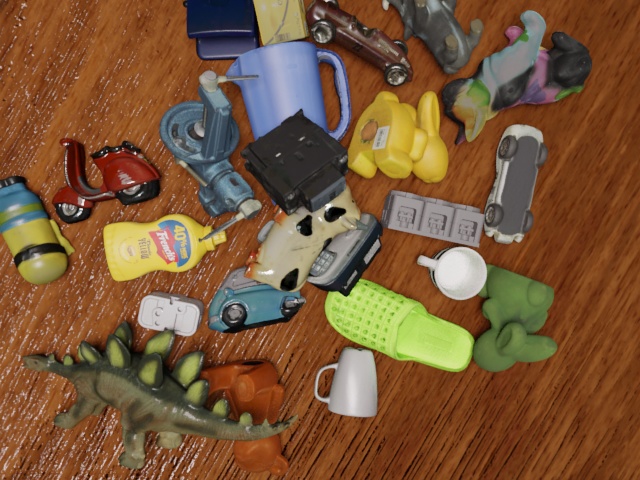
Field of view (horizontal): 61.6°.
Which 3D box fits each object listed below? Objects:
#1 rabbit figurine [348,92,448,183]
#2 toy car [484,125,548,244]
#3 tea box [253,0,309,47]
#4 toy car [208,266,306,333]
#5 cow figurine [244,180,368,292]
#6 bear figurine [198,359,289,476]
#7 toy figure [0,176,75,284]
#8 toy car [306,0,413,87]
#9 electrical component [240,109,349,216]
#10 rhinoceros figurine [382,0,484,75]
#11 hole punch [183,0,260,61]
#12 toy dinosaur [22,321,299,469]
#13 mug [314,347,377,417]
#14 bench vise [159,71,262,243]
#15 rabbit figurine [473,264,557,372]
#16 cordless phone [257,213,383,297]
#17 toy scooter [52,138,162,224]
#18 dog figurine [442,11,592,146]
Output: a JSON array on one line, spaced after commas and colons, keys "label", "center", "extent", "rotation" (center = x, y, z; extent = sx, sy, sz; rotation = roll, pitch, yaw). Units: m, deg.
[{"label": "rabbit figurine", "center": [0.141, -0.157, 0.877], "extent": [0.173, 0.122, 0.162], "rotation": [21, 72, -31]}, {"label": "toy car", "center": [0.330, -0.093, 0.913], "extent": [0.073, 0.056, 0.201], "rotation": [10, 94, -10]}, {"label": "tea box", "center": [-0.066, -0.386, 0.810], "extent": [0.068, 0.098, 0.169], "rotation": [-10, 109, 7]}, {"label": "toy car", "center": [-0.110, 0.092, 0.882], "extent": [0.162, 0.109, 0.103], "rotation": [-12, 77, -11]}, {"label": "cow figurine", "center": [-0.016, -0.009, 0.797], "extent": [0.127, 0.085, 0.195], "rotation": [28, 101, -17]}, {"label": "bear figurine", "center": [-0.122, 0.301, 0.883], "extent": [0.120, 0.132, 0.195], "rotation": [1, 89, 29]}, {"label": "toy figure", "center": [-0.472, -0.014, 0.862], "extent": [0.082, 0.089, 0.180], "rotation": [-21, 96, 6]}, {"label": "toy car", "center": [0.070, -0.317, 0.853], "extent": [0.202, 0.089, 0.053], "rotation": [24, 135, -17]}, {"label": "electrical component", "center": [-0.027, -0.102, 0.743], "extent": [0.115, 0.058, 0.134], "rotation": [-39, 67, -12]}, {"label": "rhinoceros figurine", "center": [0.177, -0.355, 0.862], "extent": [0.073, 0.112, 0.190], "rotation": [-35, 81, -9]}, {"label": "hole punch", "center": [-0.155, -0.358, 0.860], "extent": [0.142, 0.092, 0.115], "rotation": [-4, 90, 1]}, {"label": "toy dinosaur", "center": [-0.262, 0.242, 0.829], "extent": [0.472, 0.105, 0.198], "rotation": [16, 107, 12]}, {"label": "mug", "center": [0.048, 0.235, 0.911], "extent": [0.110, 0.081, 0.107], "rotation": [8, 82, 2]}, {"label": "bench vise", "center": [-0.161, -0.142, 0.807], "extent": [0.129, 0.240, 0.224], "rotation": [-21, 68, -26]}, {"label": "rabbit figurine", "center": [0.318, 0.144, 0.880], "extent": [0.121, 0.159, 0.170], "rotation": [20, 94, -14]}, {"label": "cordless phone", "center": [-0.002, -0.003, 0.895], "extent": [0.184, 0.088, 0.146], "rotation": [30, 74, 23]}, {"label": "toy scooter", "center": [-0.356, -0.111, 0.872], "extent": [0.184, 0.075, 0.135], "rotation": [-16, 93, 3]}, {"label": "dog figurine", "center": [0.311, -0.239, 0.881], "extent": [0.191, 0.108, 0.219], "rotation": [31, 96, -7]}]
